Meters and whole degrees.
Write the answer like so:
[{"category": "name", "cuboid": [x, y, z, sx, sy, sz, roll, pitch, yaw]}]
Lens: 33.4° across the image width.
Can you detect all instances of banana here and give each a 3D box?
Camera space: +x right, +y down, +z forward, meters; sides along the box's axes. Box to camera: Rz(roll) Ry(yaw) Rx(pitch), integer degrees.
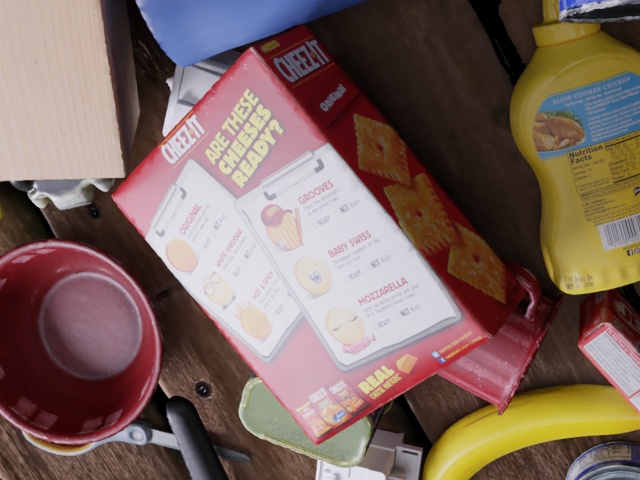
[{"category": "banana", "cuboid": [0.146, 0.145, 0.778, 0.198, 0.037, 0.069, -33, 112, 25]}]

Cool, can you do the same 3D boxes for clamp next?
[{"category": "clamp", "cuboid": [-0.091, 0.237, 0.877, 0.210, 0.036, 0.165, 44, 122, -8]}]

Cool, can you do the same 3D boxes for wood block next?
[{"category": "wood block", "cuboid": [-0.169, -0.145, 0.651, 0.091, 0.090, 0.206, -1, 128, -1]}]

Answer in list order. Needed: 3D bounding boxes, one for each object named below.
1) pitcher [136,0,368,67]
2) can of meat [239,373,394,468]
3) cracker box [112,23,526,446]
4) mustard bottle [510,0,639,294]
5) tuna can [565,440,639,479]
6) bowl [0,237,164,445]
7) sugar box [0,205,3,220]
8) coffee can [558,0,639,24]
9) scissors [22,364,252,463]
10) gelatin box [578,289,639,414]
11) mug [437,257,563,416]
[{"category": "pitcher", "cuboid": [0.004, -0.196, 0.626, 0.243, 0.149, 0.145, -15, 144, 12]}, {"category": "can of meat", "cuboid": [-0.001, 0.114, 0.782, 0.102, 0.083, 0.057, 18, 114, 10]}, {"category": "cracker box", "cuboid": [-0.004, 0.001, 0.665, 0.214, 0.072, 0.164, 51, 128, 0]}, {"category": "mustard bottle", "cuboid": [0.172, -0.068, 0.677, 0.096, 0.058, 0.191, -17, 104, 2]}, {"category": "tuna can", "cuboid": [0.220, 0.191, 0.772, 0.086, 0.033, 0.086, 5, 110, 14]}, {"category": "bowl", "cuboid": [-0.190, 0.074, 0.831, 0.162, 0.055, 0.162, 2, 100, 12]}, {"category": "sugar box", "cuboid": [-0.287, -0.096, 0.774, 0.093, 0.048, 0.176, 26, 132, 32]}, {"category": "coffee can", "cuboid": [0.179, -0.197, 0.587, 0.103, 0.102, 0.140, -3, 95, 17]}, {"category": "scissors", "cuboid": [-0.158, 0.141, 0.876, 0.202, 0.016, 0.096, -4, 108, 17]}, {"category": "gelatin box", "cuboid": [0.212, 0.079, 0.712, 0.030, 0.073, 0.089, -42, 93, 23]}, {"category": "mug", "cuboid": [0.110, 0.053, 0.719, 0.081, 0.093, 0.117, 28, 143, 10]}]
